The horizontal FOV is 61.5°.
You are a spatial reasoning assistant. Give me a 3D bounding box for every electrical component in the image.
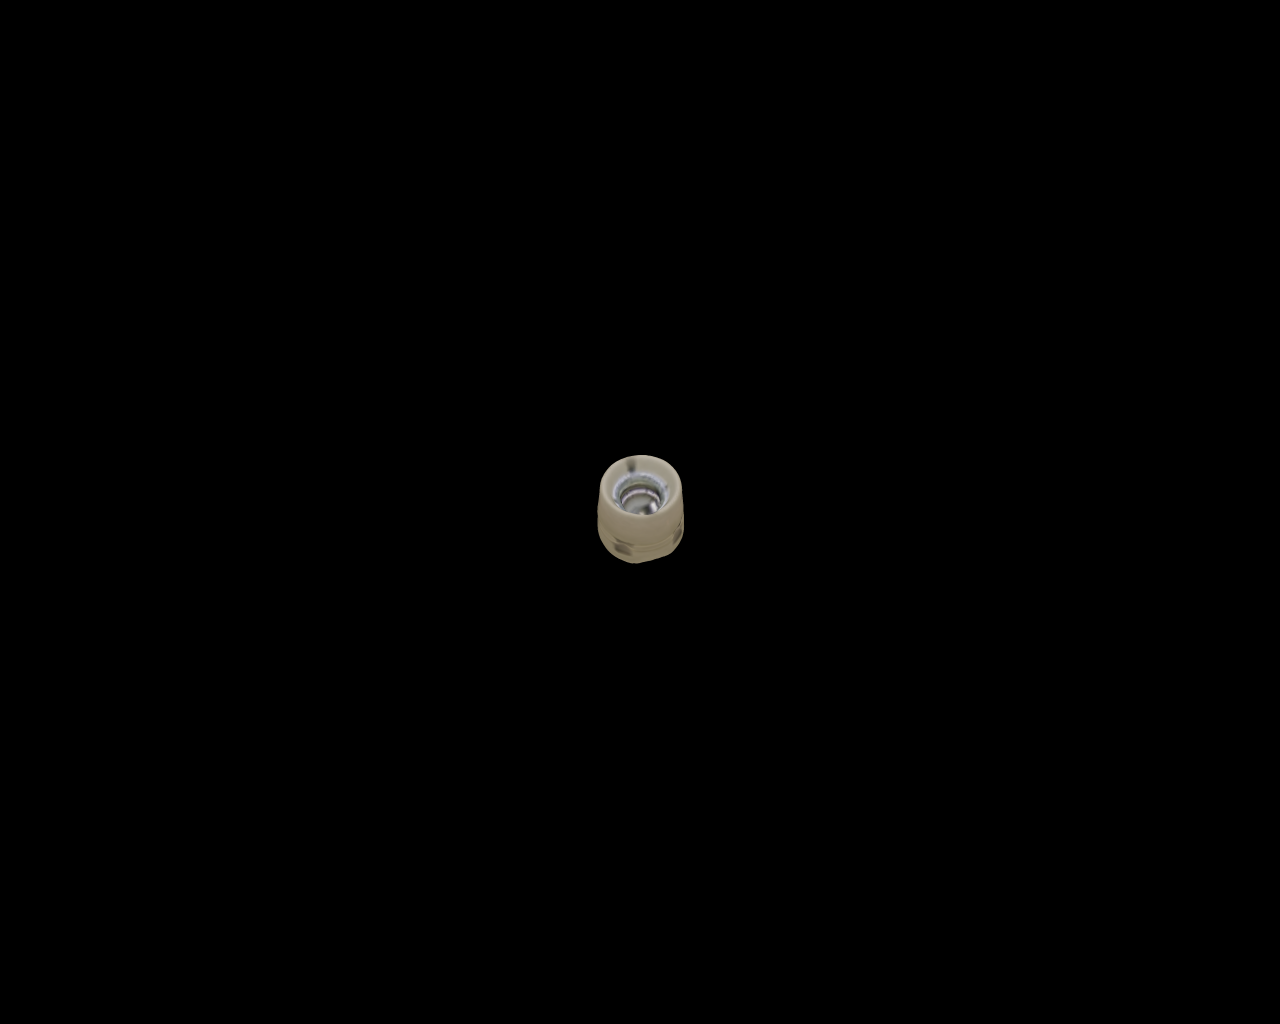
[{"bbox_3d":[0.001,-0.003,0.650,0.055,0.055,0.047,0,-36,0],"label":"electrical component"}]
